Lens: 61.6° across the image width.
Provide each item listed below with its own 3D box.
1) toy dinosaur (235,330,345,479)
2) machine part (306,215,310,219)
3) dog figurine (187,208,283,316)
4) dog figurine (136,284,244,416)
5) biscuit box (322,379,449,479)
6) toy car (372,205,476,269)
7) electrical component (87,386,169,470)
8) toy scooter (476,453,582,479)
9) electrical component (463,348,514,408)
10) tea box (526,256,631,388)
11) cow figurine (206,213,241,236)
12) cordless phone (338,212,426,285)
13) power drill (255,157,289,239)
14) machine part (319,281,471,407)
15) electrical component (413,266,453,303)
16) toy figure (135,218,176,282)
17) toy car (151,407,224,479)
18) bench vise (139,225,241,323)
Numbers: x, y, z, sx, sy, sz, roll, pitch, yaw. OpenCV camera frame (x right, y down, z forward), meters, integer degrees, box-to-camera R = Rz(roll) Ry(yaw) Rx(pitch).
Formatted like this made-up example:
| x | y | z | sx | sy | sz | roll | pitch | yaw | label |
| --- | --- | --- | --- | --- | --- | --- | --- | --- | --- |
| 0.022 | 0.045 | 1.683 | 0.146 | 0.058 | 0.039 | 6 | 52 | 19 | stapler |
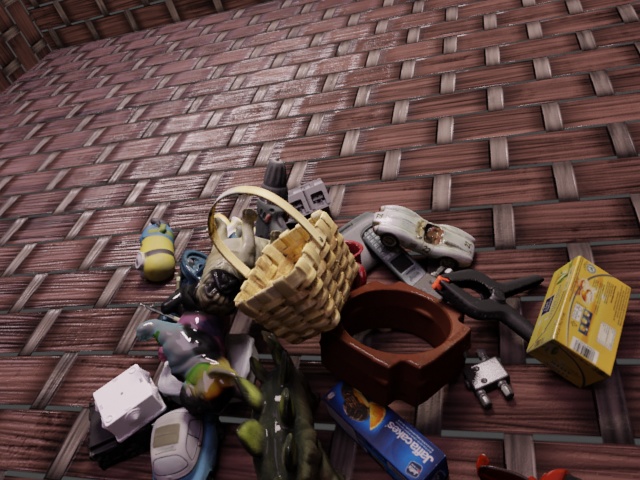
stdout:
| x | y | z | sx | sy | sz | roll | pitch | yaw | label |
| --- | --- | --- | --- | --- | --- | --- | --- | --- | --- |
| -0.047 | 0.281 | 0.729 | 0.105 | 0.198 | 0.472 | -23 | 38 | 1 | toy dinosaur |
| -0.002 | -0.003 | 1.156 | 0.084 | 0.039 | 0.139 | -38 | 44 | -14 | machine part |
| -0.137 | 0.066 | 0.924 | 0.121 | 0.172 | 0.190 | -21 | 46 | 36 | dog figurine |
| -0.177 | 0.179 | 0.876 | 0.219 | 0.108 | 0.191 | 23 | 56 | 34 | dog figurine |
| 0.091 | 0.280 | 0.777 | 0.063 | 0.059 | 0.203 | -38 | 43 | -20 | biscuit box |
| 0.194 | -0.007 | 1.011 | 0.202 | 0.056 | 0.073 | 22 | 51 | 0 | toy car |
| -0.326 | 0.308 | 0.923 | 0.134 | 0.058 | 0.115 | -25 | 42 | -5 | electrical component |
| 0.228 | 0.334 | 0.650 | 0.135 | 0.075 | 0.184 | 25 | 54 | 40 | toy scooter |
| 0.252 | 0.209 | 0.821 | 0.063 | 0.021 | 0.094 | -22 | 40 | -1 | electrical component |
| 0.388 | 0.119 | 0.801 | 0.098 | 0.068 | 0.169 | 35 | 56 | 5 | tea box |
| -0.206 | 0.000 | 1.218 | 0.168 | 0.068 | 0.098 | 24 | 63 | 41 | cow figurine |
| 0.101 | 0.048 | 1.034 | 0.146 | 0.088 | 0.184 | -35 | 60 | -18 | cordless phone |
| -0.073 | -0.020 | 1.065 | 0.086 | 0.231 | 0.207 | -10 | 42 | -32 | power drill |
| 0.115 | 0.156 | 0.843 | 0.201 | 0.087 | 0.201 | 25 | 34 | 38 | machine part |
| 0.205 | 0.089 | 0.955 | 0.102 | 0.045 | 0.078 | -35 | 48 | -16 | electrical component |
| -0.378 | 0.019 | 1.254 | 0.089 | 0.082 | 0.180 | -16 | 38 | 8 | toy figure |
| -0.219 | 0.320 | 0.831 | 0.109 | 0.102 | 0.162 | -14 | 38 | 10 | toy car |
| -0.225 | 0.071 | 1.062 | 0.240 | 0.129 | 0.224 | -47 | 10 | 14 | bench vise |
